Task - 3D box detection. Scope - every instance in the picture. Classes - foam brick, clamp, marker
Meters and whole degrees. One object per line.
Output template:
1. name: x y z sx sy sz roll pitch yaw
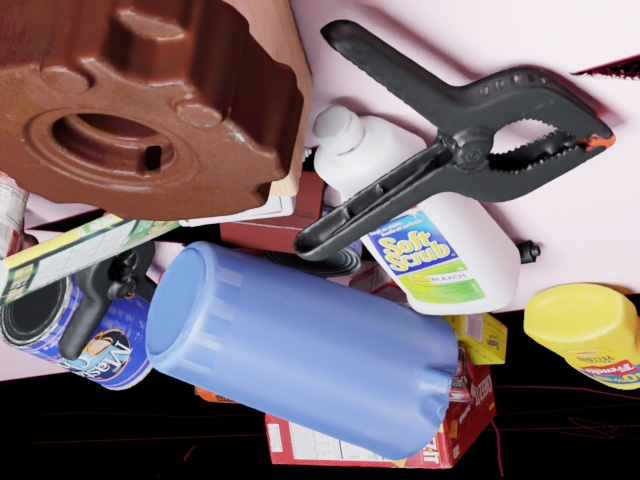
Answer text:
1. foam brick: -0.037 -0.024 0.834 0.078 0.053 0.051 8 158 1
2. clamp: 0.082 -0.054 0.664 0.209 0.036 0.165 1 129 -21
3. marker: 0.129 0.021 0.910 0.121 0.020 0.020 -14 150 27
4. clamp: -0.196 0.043 0.980 0.039 0.120 0.171 38 151 24

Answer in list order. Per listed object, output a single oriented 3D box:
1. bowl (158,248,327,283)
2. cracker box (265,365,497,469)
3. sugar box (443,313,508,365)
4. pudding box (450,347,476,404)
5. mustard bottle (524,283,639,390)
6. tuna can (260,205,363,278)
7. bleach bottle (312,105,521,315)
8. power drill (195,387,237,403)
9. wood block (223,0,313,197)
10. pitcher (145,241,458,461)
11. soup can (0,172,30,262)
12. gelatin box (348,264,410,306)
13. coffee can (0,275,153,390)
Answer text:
1. bowl: -0.071 0.061 1.002 0.162 0.055 0.162 -4 158 -2
2. cracker box: 0.069 0.191 1.191 0.214 0.072 0.164 -5 -170 27
3. sugar box: 0.091 0.100 1.092 0.177 0.048 0.093 -11 151 35
4. pudding box: 0.094 0.132 1.055 0.114 0.039 0.090 4 158 18
5. mustard bottle: 0.276 0.100 1.016 0.096 0.058 0.191 -9 152 35
6. tuna can: -0.006 0.001 0.906 0.086 0.033 0.086 7 157 3
7. bleach bottle: 0.062 -0.022 0.798 0.103 0.068 0.250 -4 152 32
8. power drill: -0.114 0.135 1.230 0.185 0.057 0.187 2 154 23
9. wood block: -0.068 -0.109 0.595 0.091 0.090 0.206 2 156 10
10. pitcher: -0.021 0.090 0.887 0.242 0.145 0.149 22 122 -27
11. soup can: -0.263 -0.029 0.831 0.068 0.102 0.068 6 157 2
12. gelatin box: 0.077 0.047 0.993 0.073 0.030 0.089 16 156 -21
13. coffee can: -0.242 0.084 1.091 0.103 0.103 0.140 -8 152 33
